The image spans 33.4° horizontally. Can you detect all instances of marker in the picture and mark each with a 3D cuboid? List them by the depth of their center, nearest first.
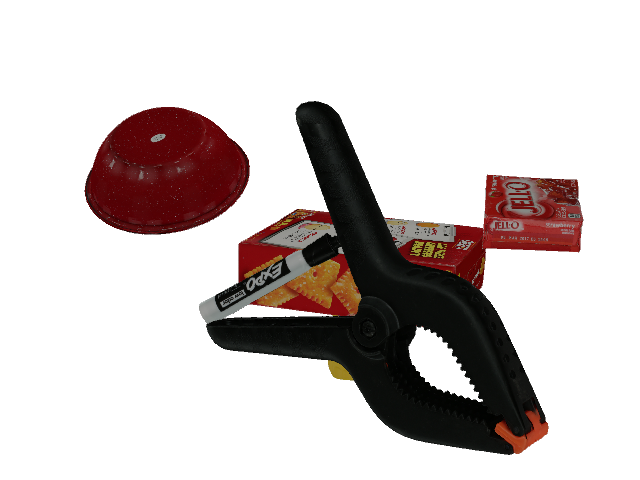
[{"bbox_3d":[-0.037,0.029,0.802,0.121,0.020,0.020,-29,-8,15],"label":"marker"}]

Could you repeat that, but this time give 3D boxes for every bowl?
[{"bbox_3d":[-0.151,-0.079,1.019,0.162,0.055,0.162,-3,44,3],"label":"bowl"}]

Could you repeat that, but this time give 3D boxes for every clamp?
[{"bbox_3d":[0.034,0.033,0.570,0.210,0.165,0.036,31,27,28],"label":"clamp"}]

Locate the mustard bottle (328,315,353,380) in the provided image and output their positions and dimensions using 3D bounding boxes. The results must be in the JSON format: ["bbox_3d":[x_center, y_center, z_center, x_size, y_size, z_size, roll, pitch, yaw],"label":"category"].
[{"bbox_3d":[0.059,0.092,1.437,0.096,0.192,0.058,-3,21,-8],"label":"mustard bottle"}]

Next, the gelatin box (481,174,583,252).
[{"bbox_3d":[0.164,-0.022,0.829,0.073,0.030,0.089,4,24,9],"label":"gelatin box"}]

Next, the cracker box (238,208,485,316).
[{"bbox_3d":[0.046,0.026,1.067,0.214,0.072,0.164,7,15,18],"label":"cracker box"}]
